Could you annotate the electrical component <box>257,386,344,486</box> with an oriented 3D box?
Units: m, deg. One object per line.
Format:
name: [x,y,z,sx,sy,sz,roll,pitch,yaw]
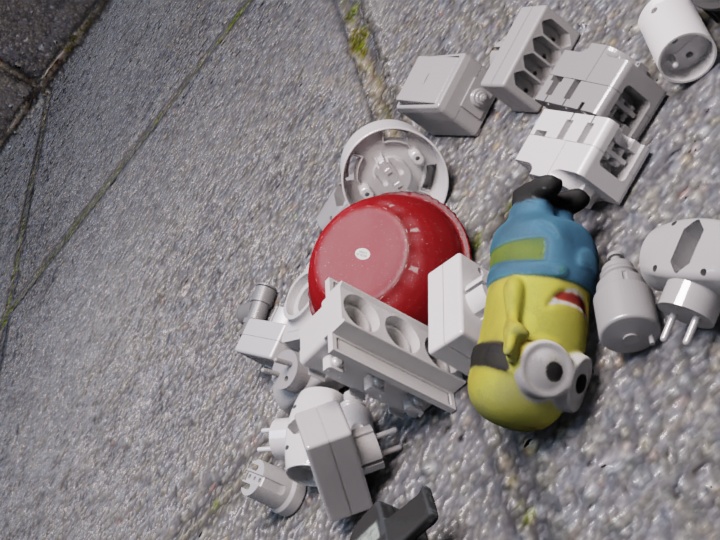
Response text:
electrical component: [-0.055,0.149,0.955,0.079,0.043,0.077,-8,52,22]

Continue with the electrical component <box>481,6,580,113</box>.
electrical component: [0.144,-0.191,0.978,0.083,0.047,0.076,-61,28,-5]

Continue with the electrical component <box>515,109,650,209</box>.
electrical component: [0.168,-0.085,0.831,0.055,0.050,0.089,-60,28,-2]

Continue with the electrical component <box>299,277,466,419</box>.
electrical component: [0.016,0.067,0.855,0.063,0.121,0.078,-45,31,30]

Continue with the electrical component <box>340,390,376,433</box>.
electrical component: [-0.006,0.128,0.925,0.035,0.035,0.061,-46,28,23]

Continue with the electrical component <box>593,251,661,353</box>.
electrical component: [0.178,0.019,0.725,0.040,0.040,0.078,-38,35,35]

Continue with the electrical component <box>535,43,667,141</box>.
electrical component: [0.191,-0.141,0.849,0.055,0.050,0.089,-58,28,2]

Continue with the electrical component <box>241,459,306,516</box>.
electrical component: [-0.078,0.194,0.963,0.040,0.046,0.040,-39,34,33]

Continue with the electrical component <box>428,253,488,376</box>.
electrical component: [0.096,0.026,0.845,0.076,0.047,0.083,-36,35,36]

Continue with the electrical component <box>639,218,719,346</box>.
electrical component: [0.212,0.011,0.675,0.077,0.043,0.079,7,69,60]

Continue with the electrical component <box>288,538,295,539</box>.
electrical component: [-0.038,0.257,0.833,0.055,0.050,0.089,-53,28,11]

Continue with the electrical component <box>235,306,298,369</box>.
electrical component: [-0.076,0.061,1.088,0.083,0.047,0.075,3,66,59]

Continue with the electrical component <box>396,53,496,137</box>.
electrical component: [0.087,-0.170,1.035,0.096,0.061,0.061,15,76,61]

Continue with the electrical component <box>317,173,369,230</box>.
electrical component: [-0.001,-0.056,1.086,0.077,0.043,0.079,-46,31,23]

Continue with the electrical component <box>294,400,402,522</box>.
electrical component: [-0.003,0.148,0.869,0.076,0.083,0.047,-18,32,-6]

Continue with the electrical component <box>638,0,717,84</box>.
electrical component: [0.239,-0.183,0.820,0.043,0.043,0.081,-42,33,30]

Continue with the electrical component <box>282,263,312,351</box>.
electrical component: [-0.036,0.035,1.039,0.050,0.056,0.089,-16,49,52]

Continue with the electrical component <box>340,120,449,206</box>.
electrical component: [0.030,-0.091,1.017,0.099,0.099,0.064,-51,23,15]

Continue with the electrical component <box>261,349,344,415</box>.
electrical component: [-0.054,0.095,0.986,0.077,0.079,0.043,-39,48,32]
